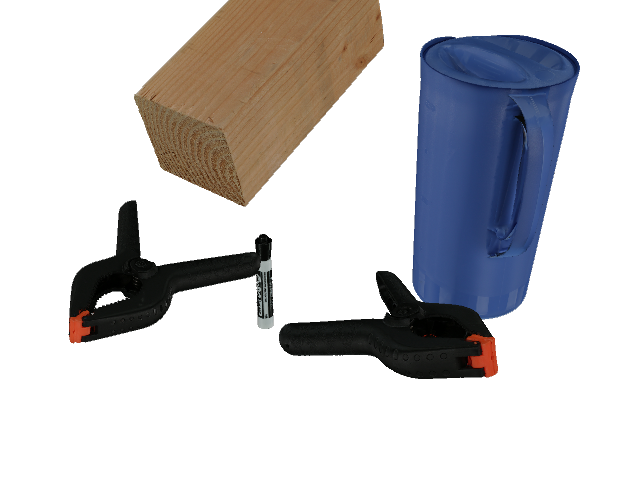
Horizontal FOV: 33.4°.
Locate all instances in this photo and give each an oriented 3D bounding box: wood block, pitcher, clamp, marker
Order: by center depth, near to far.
[{"bbox_3d":[0.052,0.070,0.783,0.120,0.039,0.172,-30,25,-24],"label":"clamp"},{"bbox_3d":[-0.043,-0.139,0.865,0.091,0.205,0.090,25,-30,26],"label":"wood block"},{"bbox_3d":[0.147,-0.049,0.941,0.145,0.243,0.149,19,34,26],"label":"pitcher"},{"bbox_3d":[-0.180,0.031,1.031,0.165,0.036,0.209,26,37,23],"label":"clamp"},{"bbox_3d":[-0.063,0.046,1.202,0.020,0.121,0.020,0,32,0],"label":"marker"}]
